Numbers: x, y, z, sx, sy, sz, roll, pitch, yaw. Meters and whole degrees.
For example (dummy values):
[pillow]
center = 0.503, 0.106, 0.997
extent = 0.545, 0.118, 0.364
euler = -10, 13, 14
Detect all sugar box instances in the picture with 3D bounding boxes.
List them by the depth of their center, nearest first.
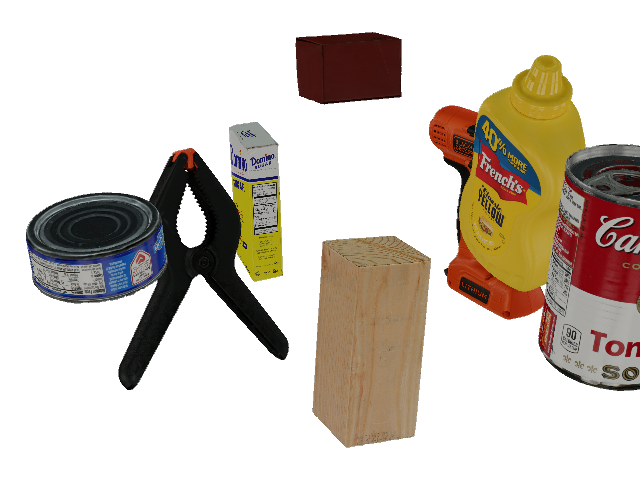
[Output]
[sugar box]
center = -0.080, -0.048, 1.316
extent = 0.048, 0.176, 0.093
euler = -11, 26, -15

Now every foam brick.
[foam brick]
center = 0.024, -0.148, 0.914
extent = 0.078, 0.051, 0.053
euler = -8, 20, -24

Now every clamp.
[clamp]
center = -0.102, 0.024, 0.956
extent = 0.164, 0.210, 0.036
euler = 0, -2, -32

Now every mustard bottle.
[mustard bottle]
center = 0.149, -0.055, 0.778
extent = 0.058, 0.096, 0.192
euler = -20, -38, -18

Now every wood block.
[wood block]
center = 0.054, 0.108, 1.163
extent = 0.090, 0.206, 0.091
euler = -5, 19, -24

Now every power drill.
[power drill]
center = 0.174, -0.025, 1.005
extent = 0.057, 0.188, 0.185
euler = -16, 27, -26

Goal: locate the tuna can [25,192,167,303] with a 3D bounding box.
[tuna can]
center = -0.141, 0.003, 0.673
extent = 0.086, 0.034, 0.086
euler = -2, 30, 1

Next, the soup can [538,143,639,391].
[soup can]
center = 0.146, 0.013, 0.519
extent = 0.068, 0.102, 0.068
euler = 2, 27, -1
